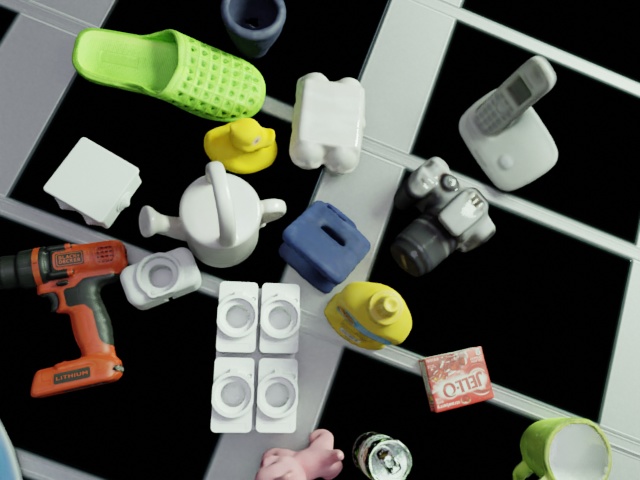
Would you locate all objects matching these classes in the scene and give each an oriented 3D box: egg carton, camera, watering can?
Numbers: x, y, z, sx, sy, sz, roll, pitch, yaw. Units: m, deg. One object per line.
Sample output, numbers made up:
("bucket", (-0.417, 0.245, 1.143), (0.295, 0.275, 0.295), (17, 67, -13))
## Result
("egg carton", (0.012, -0.169, 0.834), (0.107, 0.069, 0.150), (6, 75, -7))
("camera", (0.157, -0.026, 0.805), (0.137, 0.100, 0.143), (-40, 85, -16))
("watering can", (-0.130, -0.029, 0.712), (0.173, 0.194, 0.101), (-31, 83, -15))

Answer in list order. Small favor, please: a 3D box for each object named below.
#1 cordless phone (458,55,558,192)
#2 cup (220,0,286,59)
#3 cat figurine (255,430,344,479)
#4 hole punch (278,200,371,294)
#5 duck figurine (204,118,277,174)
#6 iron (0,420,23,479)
("cordless phone", (0.290, -0.164, 0.816), (0.094, 0.185, 0.147), (-32, 83, -15))
("cup", (-0.091, -0.321, 0.842), (0.091, 0.095, 0.118), (39, 74, 2))
("cat figurine", (-0.029, 0.283, 0.691), (0.128, 0.117, 0.067), (-21, 80, -13))
("hole punch", (0.007, 0.003, 0.780), (0.108, 0.091, 0.101), (40, 74, 3))
("duck figurine", (-0.110, -0.141, 0.799), (0.104, 0.086, 0.077), (4, 76, -8))
("iron", (-0.427, 0.235, 0.628), (0.119, 0.141, 0.258), (-41, 85, -16))
